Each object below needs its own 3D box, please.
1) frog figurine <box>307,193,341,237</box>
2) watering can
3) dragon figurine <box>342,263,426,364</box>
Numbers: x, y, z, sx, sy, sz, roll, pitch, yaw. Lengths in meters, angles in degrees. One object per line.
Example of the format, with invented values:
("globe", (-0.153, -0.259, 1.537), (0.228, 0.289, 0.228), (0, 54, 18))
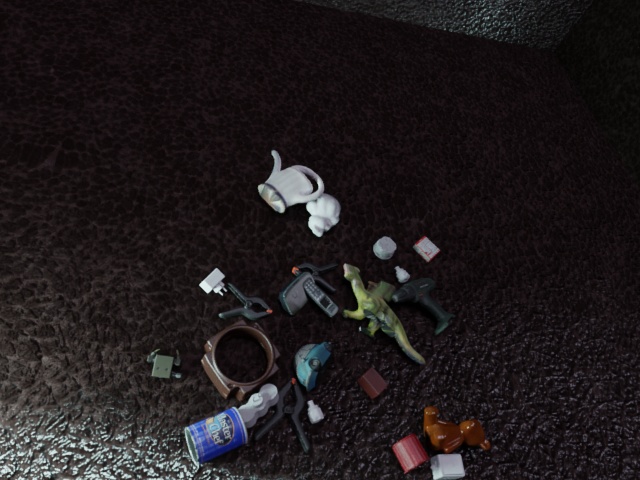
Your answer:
("frog figurine", (0.006, -0.098, 1.947), (0.136, 0.121, 0.163), (43, 38, -13))
("watering can", (-0.143, -0.227, 1.990), (0.227, 0.101, 0.352), (-34, 51, -25))
("dragon figurine", (0.229, 0.235, 1.809), (0.410, 0.120, 0.248), (39, 43, -3))
